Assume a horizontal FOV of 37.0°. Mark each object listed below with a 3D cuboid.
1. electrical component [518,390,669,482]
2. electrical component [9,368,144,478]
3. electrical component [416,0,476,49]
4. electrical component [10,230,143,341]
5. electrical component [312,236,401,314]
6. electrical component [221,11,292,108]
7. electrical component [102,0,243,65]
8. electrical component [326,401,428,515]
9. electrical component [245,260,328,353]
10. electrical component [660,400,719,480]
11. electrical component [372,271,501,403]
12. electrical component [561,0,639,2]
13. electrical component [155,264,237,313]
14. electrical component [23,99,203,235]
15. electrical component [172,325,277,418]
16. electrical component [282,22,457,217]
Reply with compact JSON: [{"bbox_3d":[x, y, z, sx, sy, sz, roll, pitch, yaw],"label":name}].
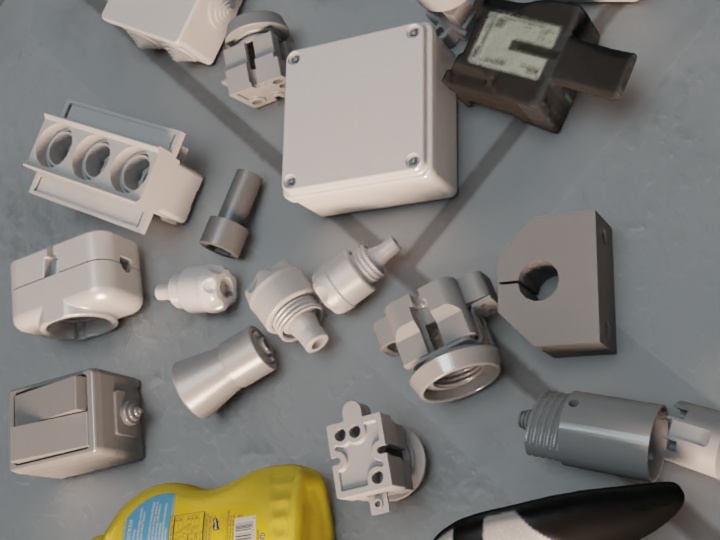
[{"bbox_3d":[0.129,0.091,0.610,0.081,0.043,0.043,7,79,30],"label":"electrical component"},{"bbox_3d":[-0.201,0.109,0.771,0.096,0.061,0.061,-16,69,23],"label":"electrical component"},{"bbox_3d":[0.064,-0.187,0.718,0.048,0.055,0.066,36,94,31],"label":"electrical component"},{"bbox_3d":[-0.213,0.016,0.808,0.095,0.054,0.059,-18,68,23],"label":"electrical component"},{"bbox_3d":[0.000,0.000,0.711,0.061,0.035,0.035,-37,62,12],"label":"electrical component"},{"bbox_3d":[-0.073,-0.156,0.788,0.066,0.048,0.055,-17,76,23],"label":"electrical component"},{"bbox_3d":[-0.140,-0.215,0.838,0.100,0.048,0.099,24,88,31],"label":"electrical component"},{"bbox_3d":[0.012,0.116,0.658,0.048,0.055,0.066,-18,68,22],"label":"electrical component"},{"bbox_3d":[-0.045,0.028,0.722,0.043,0.043,0.062,-45,62,10],"label":"electrical component"},{"bbox_3d":[0.191,0.093,0.580,0.046,0.040,0.040,15,83,36],"label":"electrical component"},{"bbox_3d":[0.053,0.044,0.657,0.078,0.058,0.057,-28,62,18],"label":"electrical component"},{"bbox_3d":[0.150,-0.231,0.684,0.078,0.057,0.113,8,80,30],"label":"electrical component"},{"bbox_3d":[-0.120,0.014,0.771,0.061,0.035,0.035,-4,74,30],"label":"electrical component"},{"bbox_3d":[-0.185,-0.076,0.814,0.121,0.063,0.078,19,85,31],"label":"electrical component"},{"bbox_3d":[-0.090,0.067,0.736,0.065,0.044,0.044,-31,63,12],"label":"electrical component"},{"bbox_3d":[0.007,-0.099,0.722,0.109,0.056,0.108,-7,73,26],"label":"electrical component"}]
